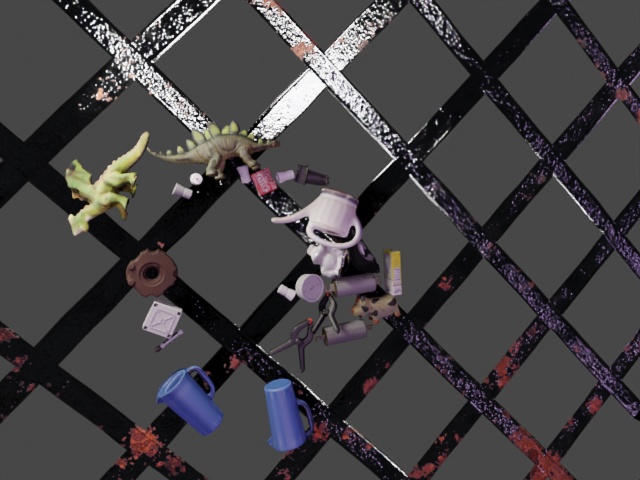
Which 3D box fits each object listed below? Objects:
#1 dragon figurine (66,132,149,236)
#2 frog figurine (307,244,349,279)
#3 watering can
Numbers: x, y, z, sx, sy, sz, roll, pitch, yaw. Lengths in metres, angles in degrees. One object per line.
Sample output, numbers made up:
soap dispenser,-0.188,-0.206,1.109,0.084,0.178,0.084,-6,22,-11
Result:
dragon figurine,-0.753,-0.205,1.771,0.242,0.411,0.122,16,-2,-8
frog figurine,0.029,0.076,2.020,0.160,0.136,0.124,16,16,20
watering can,0.006,-0.100,1.978,0.348,0.227,0.103,20,-14,4
